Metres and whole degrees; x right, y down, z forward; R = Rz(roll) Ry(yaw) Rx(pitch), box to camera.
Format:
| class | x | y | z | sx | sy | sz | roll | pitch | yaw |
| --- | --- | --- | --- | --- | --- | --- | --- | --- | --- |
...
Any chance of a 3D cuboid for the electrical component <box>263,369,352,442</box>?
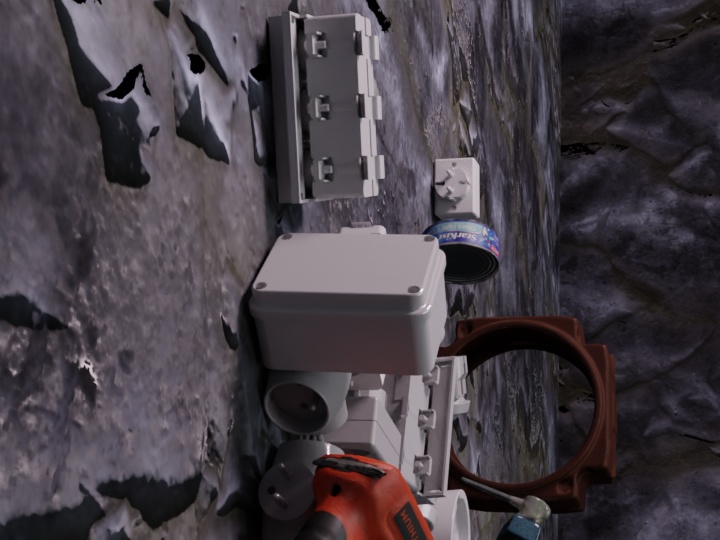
| class | x | y | z | sx | sy | sz | roll | pitch | yaw |
| --- | --- | --- | --- | --- | --- | --- | --- | --- | --- |
| electrical component | -0.029 | 0.082 | 0.712 | 0.077 | 0.043 | 0.079 | -68 | 153 | -56 |

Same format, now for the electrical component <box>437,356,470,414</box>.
| class | x | y | z | sx | sy | sz | roll | pitch | yaw |
| --- | --- | --- | --- | --- | --- | --- | --- | --- | --- |
| electrical component | 0.082 | 0.118 | 1.098 | 0.078 | 0.058 | 0.057 | 9 | 76 | -74 |

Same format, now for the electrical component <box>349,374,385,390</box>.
| class | x | y | z | sx | sy | sz | roll | pitch | yaw |
| --- | --- | --- | --- | --- | --- | --- | --- | --- | --- |
| electrical component | -0.011 | 0.041 | 0.770 | 0.055 | 0.050 | 0.089 | -74 | 158 | -48 |

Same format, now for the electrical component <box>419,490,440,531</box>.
| class | x | y | z | sx | sy | sz | roll | pitch | yaw |
| --- | --- | --- | --- | --- | --- | --- | --- | --- | --- |
| electrical component | 0.040 | 0.196 | 0.937 | 0.078 | 0.058 | 0.057 | 73 | 19 | -49 |

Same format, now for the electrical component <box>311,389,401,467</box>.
| class | x | y | z | sx | sy | sz | roll | pitch | yaw |
| --- | --- | --- | --- | --- | --- | --- | --- | --- | --- |
| electrical component | 0.000 | 0.110 | 0.813 | 0.083 | 0.047 | 0.075 | 63 | 30 | -58 |

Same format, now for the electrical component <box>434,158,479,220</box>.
| class | x | y | z | sx | sy | sz | roll | pitch | yaw |
| --- | --- | --- | --- | --- | --- | --- | --- | --- | --- |
| electrical component | 0.108 | -0.096 | 1.229 | 0.077 | 0.047 | 0.065 | 25 | 65 | -73 |

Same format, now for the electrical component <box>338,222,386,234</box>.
| class | x | y | z | sx | sy | sz | roll | pitch | yaw |
| --- | --- | --- | --- | --- | --- | --- | --- | --- | --- |
| electrical component | 0.000 | 0.000 | 0.834 | 0.063 | 0.042 | 0.081 | -78 | 161 | -50 |

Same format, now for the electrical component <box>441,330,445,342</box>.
| class | x | y | z | sx | sy | sz | roll | pitch | yaw |
| --- | --- | --- | --- | --- | --- | --- | --- | --- | --- |
| electrical component | 0.070 | 0.064 | 1.103 | 0.061 | 0.035 | 0.035 | 36 | 55 | -75 |

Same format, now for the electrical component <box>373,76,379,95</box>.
| class | x | y | z | sx | sy | sz | roll | pitch | yaw |
| --- | --- | --- | --- | --- | --- | --- | --- | --- | --- |
| electrical component | -0.005 | -0.135 | 0.827 | 0.040 | 0.040 | 0.078 | 74 | 21 | -44 |

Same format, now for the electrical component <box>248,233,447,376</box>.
| class | x | y | z | sx | sy | sz | roll | pitch | yaw |
| --- | --- | --- | --- | --- | --- | --- | --- | --- | --- |
| electrical component | -0.005 | 0.019 | 0.673 | 0.078 | 0.113 | 0.057 | -69 | 156 | -55 |

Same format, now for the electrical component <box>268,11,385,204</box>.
| class | x | y | z | sx | sy | sz | roll | pitch | yaw |
| --- | --- | --- | --- | --- | --- | --- | --- | --- | --- |
| electrical component | -0.021 | -0.107 | 0.719 | 0.079 | 0.063 | 0.121 | -22 | 110 | -74 |

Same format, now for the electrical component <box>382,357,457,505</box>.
| class | x | y | z | sx | sy | sz | roll | pitch | yaw |
| --- | --- | --- | --- | --- | --- | --- | --- | --- | --- |
| electrical component | 0.034 | 0.127 | 0.891 | 0.063 | 0.079 | 0.121 | 46 | 43 | -46 |

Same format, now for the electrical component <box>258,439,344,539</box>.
| class | x | y | z | sx | sy | sz | roll | pitch | yaw |
| --- | --- | --- | --- | --- | --- | --- | --- | --- | --- |
| electrical component | -0.040 | 0.143 | 0.668 | 0.079 | 0.043 | 0.077 | 63 | 29 | -58 |

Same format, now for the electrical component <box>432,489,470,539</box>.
| class | x | y | z | sx | sy | sz | roll | pitch | yaw |
| --- | --- | --- | --- | --- | --- | --- | --- | --- | --- |
| electrical component | 0.067 | 0.262 | 1.022 | 0.108 | 0.060 | 0.108 | -1 | 90 | -75 |
